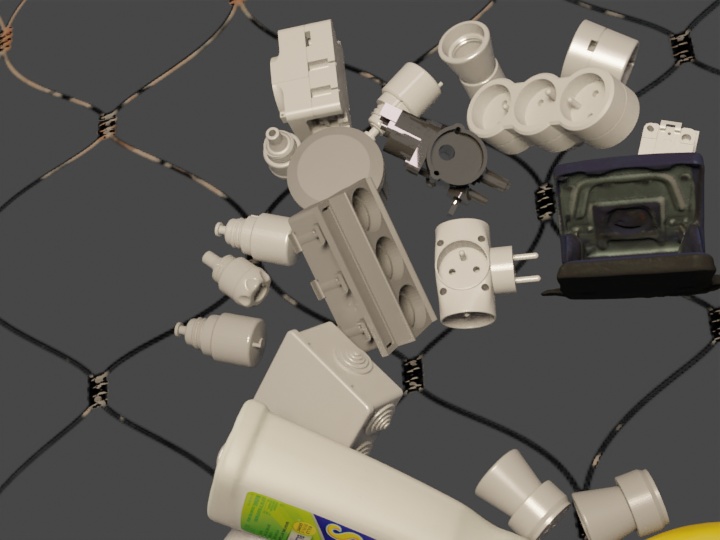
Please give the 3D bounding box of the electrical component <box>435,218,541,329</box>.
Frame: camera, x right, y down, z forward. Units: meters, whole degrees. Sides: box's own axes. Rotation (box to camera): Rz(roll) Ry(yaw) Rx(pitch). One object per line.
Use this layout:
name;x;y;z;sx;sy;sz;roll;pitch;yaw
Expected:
electrical component;0.100;0.001;0.837;0.079;0.044;0.077;-6;69;10

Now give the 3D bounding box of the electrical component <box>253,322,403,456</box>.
electrical component;-0.025;0.099;0.805;0.100;0.048;0.099;43;124;23

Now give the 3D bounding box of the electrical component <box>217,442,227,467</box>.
electrical component;-0.083;0.150;0.820;0.040;0.046;0.040;-4;69;11

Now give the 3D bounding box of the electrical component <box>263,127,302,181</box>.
electrical component;-0.065;-0.101;0.903;0.035;0.061;0.035;-4;69;11

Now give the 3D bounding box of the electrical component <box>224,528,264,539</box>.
electrical component;-0.070;0.222;0.791;0.079;0.044;0.077;34;80;22

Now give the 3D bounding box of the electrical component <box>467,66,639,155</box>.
electrical component;0.160;-0.118;0.853;0.138;0.074;0.052;2;74;46

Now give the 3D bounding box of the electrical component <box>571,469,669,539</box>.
electrical component;0.183;0.168;0.755;0.055;0.045;0.045;-22;67;3

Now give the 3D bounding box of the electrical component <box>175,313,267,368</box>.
electrical component;-0.111;0.054;0.866;0.078;0.040;0.040;9;72;15

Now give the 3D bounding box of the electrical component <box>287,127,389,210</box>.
electrical component;-0.016;-0.073;0.887;0.080;0.051;0.080;-4;69;11

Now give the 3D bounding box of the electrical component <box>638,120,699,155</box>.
electrical component;0.234;-0.079;0.827;0.042;0.063;0.081;11;72;15

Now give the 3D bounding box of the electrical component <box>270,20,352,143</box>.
electrical component;-0.043;-0.162;0.927;0.056;0.050;0.089;-10;68;9

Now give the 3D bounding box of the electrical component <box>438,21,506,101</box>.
electrical component;0.097;-0.168;0.890;0.044;0.065;0.044;-14;54;20

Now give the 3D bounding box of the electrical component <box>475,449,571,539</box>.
electrical component;0.117;0.163;0.772;0.045;0.045;0.055;-45;67;-6

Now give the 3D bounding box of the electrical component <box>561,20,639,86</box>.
electrical component;0.196;-0.169;0.875;0.047;0.055;0.055;23;76;16

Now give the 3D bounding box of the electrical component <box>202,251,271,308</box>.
electrical component;-0.105;0.004;0.887;0.061;0.035;0.035;33;80;23

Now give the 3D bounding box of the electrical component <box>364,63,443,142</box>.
electrical component;0.033;-0.139;0.907;0.040;0.040;0.078;40;82;22

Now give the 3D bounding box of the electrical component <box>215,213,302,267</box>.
electrical component;-0.082;-0.027;0.890;0.078;0.040;0.040;10;72;16

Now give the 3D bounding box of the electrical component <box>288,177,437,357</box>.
electrical component;0.000;0.000;0.822;0.063;0.079;0.121;-21;99;33
